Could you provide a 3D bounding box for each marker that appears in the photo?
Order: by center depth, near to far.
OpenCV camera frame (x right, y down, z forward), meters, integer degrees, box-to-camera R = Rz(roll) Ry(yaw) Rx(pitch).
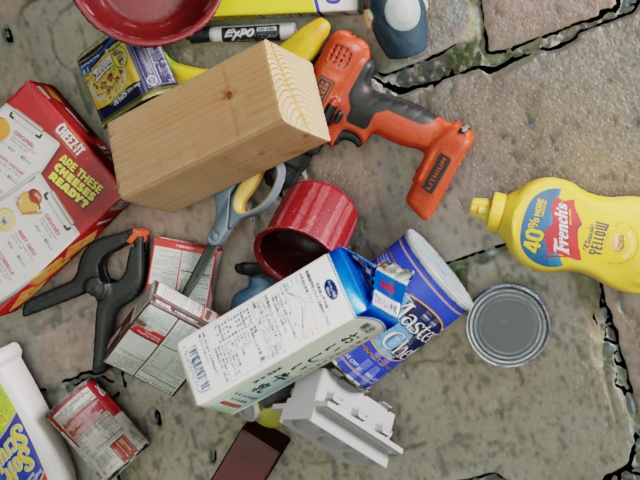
[{"bbox_3d":[-0.086,-0.222,1.143,0.121,0.020,0.020,0,95,11],"label":"marker"}]

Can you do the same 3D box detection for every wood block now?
[{"bbox_3d":[-0.106,-0.110,1.084,0.206,0.090,0.091,-22,70,28],"label":"wood block"}]

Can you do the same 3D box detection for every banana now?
[{"bbox_3d":[-0.079,-0.182,1.129,0.198,0.037,0.069,-9,113,15],"label":"banana"}]

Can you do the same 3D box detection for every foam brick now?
[{"bbox_3d":[-0.077,0.242,1.167,0.051,0.053,0.078,32,99,7],"label":"foam brick"}]

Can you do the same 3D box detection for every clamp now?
[{"bbox_3d":[-0.255,0.052,1.191,0.120,0.039,0.171,28,96,2],"label":"clamp"}]

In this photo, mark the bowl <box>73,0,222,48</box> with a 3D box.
[{"bbox_3d":[-0.175,-0.269,1.078,0.162,0.055,0.162,0,88,-10],"label":"bowl"}]

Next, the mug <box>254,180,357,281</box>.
[{"bbox_3d":[-0.007,0.001,1.103,0.093,0.081,0.117,0,134,27],"label":"mug"}]

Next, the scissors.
[{"bbox_3d":[-0.115,-0.022,1.141,0.202,0.016,0.096,-46,63,18],"label":"scissors"}]

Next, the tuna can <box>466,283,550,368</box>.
[{"bbox_3d":[0.195,0.088,1.111,0.086,0.033,0.086,1,95,11],"label":"tuna can"}]

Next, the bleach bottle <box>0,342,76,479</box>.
[{"bbox_3d":[-0.325,0.248,1.210,0.103,0.068,0.251,-31,91,12],"label":"bleach bottle"}]

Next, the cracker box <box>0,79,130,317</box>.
[{"bbox_3d":[-0.328,-0.044,1.179,0.214,0.072,0.164,-42,87,10],"label":"cracker box"}]

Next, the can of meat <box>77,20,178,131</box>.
[{"bbox_3d":[-0.205,-0.176,1.138,0.102,0.057,0.084,-24,88,39],"label":"can of meat"}]

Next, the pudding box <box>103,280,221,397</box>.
[{"bbox_3d":[-0.167,0.108,1.148,0.090,0.039,0.114,29,125,-17],"label":"pudding box"}]

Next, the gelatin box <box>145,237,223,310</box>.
[{"bbox_3d":[-0.152,0.046,1.175,0.073,0.030,0.089,10,95,8],"label":"gelatin box"}]

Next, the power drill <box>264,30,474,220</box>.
[{"bbox_3d":[0.050,-0.098,1.109,0.187,0.057,0.184,31,108,5],"label":"power drill"}]

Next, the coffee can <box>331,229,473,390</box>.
[{"bbox_3d":[0.071,0.072,1.098,0.140,0.102,0.103,-40,87,12],"label":"coffee can"}]

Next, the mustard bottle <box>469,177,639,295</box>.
[{"bbox_3d":[0.246,-0.012,1.080,0.192,0.058,0.096,14,99,10],"label":"mustard bottle"}]

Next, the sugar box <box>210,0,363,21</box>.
[{"bbox_3d":[-0.045,-0.280,1.117,0.176,0.048,0.093,-1,95,12],"label":"sugar box"}]

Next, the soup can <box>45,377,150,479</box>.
[{"bbox_3d":[-0.247,0.212,1.188,0.068,0.068,0.102,-43,87,11],"label":"soup can"}]
